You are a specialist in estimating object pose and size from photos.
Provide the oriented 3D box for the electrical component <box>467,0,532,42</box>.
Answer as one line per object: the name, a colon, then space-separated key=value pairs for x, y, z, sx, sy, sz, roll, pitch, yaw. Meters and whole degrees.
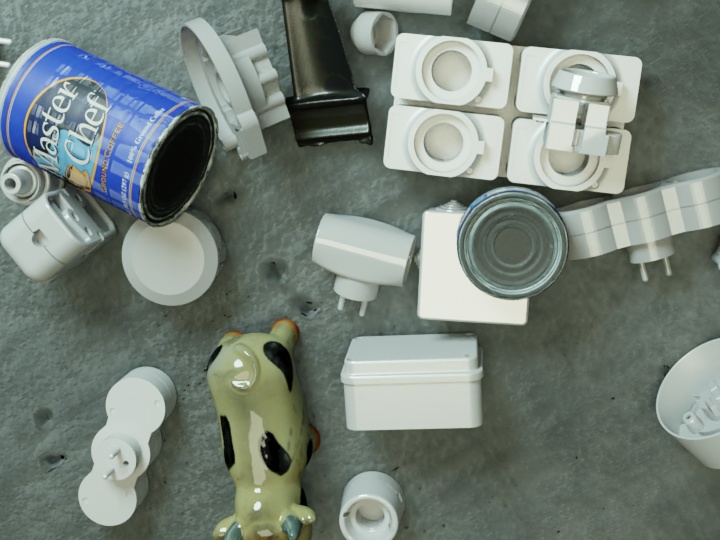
electrical component: x=0.110 y=-0.252 z=0.821 sx=0.074 sy=0.052 sz=0.138 roll=23 pitch=94 yaw=1

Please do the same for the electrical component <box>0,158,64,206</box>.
electrical component: x=-0.278 y=-0.074 z=0.893 sx=0.048 sy=0.062 sz=0.048 roll=1 pitch=101 yaw=6

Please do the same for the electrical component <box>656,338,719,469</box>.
electrical component: x=0.290 y=0.106 z=0.851 sx=0.099 sy=0.099 sz=0.064 roll=-40 pitch=100 yaw=11

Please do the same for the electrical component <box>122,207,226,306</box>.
electrical component: x=-0.153 y=-0.014 z=0.897 sx=0.080 sy=0.051 sz=0.080 roll=1 pitch=100 yaw=6

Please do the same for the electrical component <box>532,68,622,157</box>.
electrical component: x=0.161 y=-0.116 z=0.786 sx=0.066 sy=0.048 sz=0.055 roll=9 pitch=108 yaw=4

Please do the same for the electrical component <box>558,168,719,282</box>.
electrical component: x=0.228 y=-0.028 z=0.854 sx=0.138 sy=0.052 sz=0.073 roll=-15 pitch=99 yaw=9

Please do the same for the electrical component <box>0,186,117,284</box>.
electrical component: x=-0.249 y=-0.028 z=0.881 sx=0.059 sy=0.095 sz=0.053 roll=-37 pitch=95 yaw=11

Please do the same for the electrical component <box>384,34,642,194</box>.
electrical component: x=0.117 y=-0.123 z=0.844 sx=0.186 sy=0.060 sz=0.105 roll=7 pitch=101 yaw=5

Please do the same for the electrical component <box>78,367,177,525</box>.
electrical component: x=-0.204 y=0.156 z=0.921 sx=0.052 sy=0.073 sz=0.138 roll=20 pitch=101 yaw=2

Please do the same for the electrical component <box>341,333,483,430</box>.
electrical component: x=0.044 y=0.090 z=0.881 sx=0.113 sy=0.078 sz=0.057 roll=-2 pitch=103 yaw=6

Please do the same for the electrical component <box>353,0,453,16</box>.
electrical component: x=0.037 y=-0.242 z=0.840 sx=0.077 sy=0.043 sz=0.079 roll=6 pitch=101 yaw=4

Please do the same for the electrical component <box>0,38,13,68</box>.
electrical component: x=-0.326 y=-0.184 z=0.888 sx=0.079 sy=0.043 sz=0.077 roll=9 pitch=101 yaw=4

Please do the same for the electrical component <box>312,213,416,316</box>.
electrical component: x=0.000 y=0.000 z=0.887 sx=0.077 sy=0.043 sz=0.079 roll=15 pitch=110 yaw=7

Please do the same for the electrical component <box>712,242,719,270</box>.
electrical component: x=0.340 y=-0.014 z=0.846 sx=0.100 sy=0.048 sz=0.099 roll=36 pitch=102 yaw=-1

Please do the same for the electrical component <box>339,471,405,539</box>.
electrical component: x=0.010 y=0.207 z=0.921 sx=0.055 sy=0.047 sz=0.055 roll=1 pitch=100 yaw=6

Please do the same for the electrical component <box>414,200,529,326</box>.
electrical component: x=0.094 y=-0.005 z=0.873 sx=0.100 sy=0.048 sz=0.099 roll=3 pitch=100 yaw=5
